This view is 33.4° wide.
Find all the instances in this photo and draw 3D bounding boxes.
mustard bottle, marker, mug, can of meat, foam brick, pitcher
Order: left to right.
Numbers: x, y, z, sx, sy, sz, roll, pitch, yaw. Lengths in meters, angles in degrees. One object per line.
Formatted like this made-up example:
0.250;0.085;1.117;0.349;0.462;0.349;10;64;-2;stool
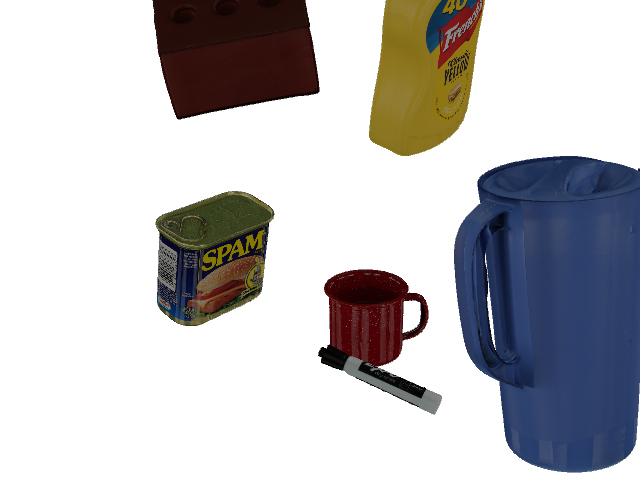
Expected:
-0.092;0.016;0.912;0.058;0.084;0.101;32;38;34;can of meat
-0.044;-0.104;0.551;0.078;0.053;0.051;-11;-32;1;foam brick
0.063;0.087;1.191;0.117;0.081;0.093;-5;24;-8;mug
0.053;0.126;0.979;0.121;0.020;0.020;23;7;16;marker
0.080;-0.158;0.747;0.058;0.192;0.096;30;47;26;mustard bottle
0.190;0.061;0.858;0.149;0.243;0.145;-2;18;12;pitcher
